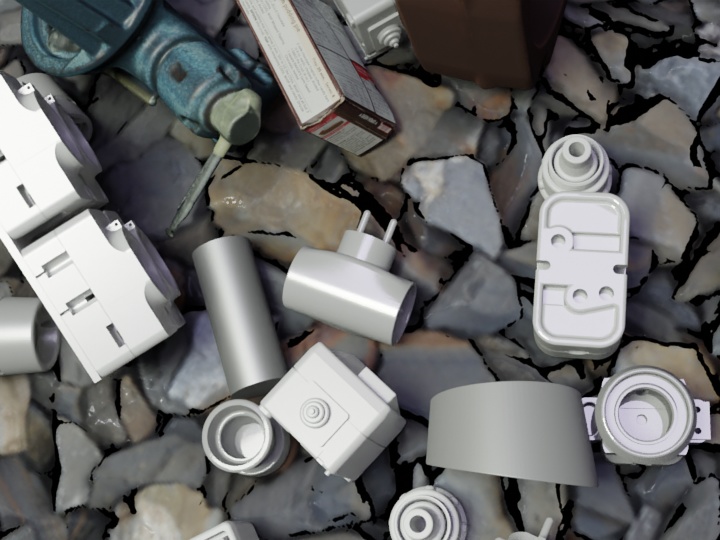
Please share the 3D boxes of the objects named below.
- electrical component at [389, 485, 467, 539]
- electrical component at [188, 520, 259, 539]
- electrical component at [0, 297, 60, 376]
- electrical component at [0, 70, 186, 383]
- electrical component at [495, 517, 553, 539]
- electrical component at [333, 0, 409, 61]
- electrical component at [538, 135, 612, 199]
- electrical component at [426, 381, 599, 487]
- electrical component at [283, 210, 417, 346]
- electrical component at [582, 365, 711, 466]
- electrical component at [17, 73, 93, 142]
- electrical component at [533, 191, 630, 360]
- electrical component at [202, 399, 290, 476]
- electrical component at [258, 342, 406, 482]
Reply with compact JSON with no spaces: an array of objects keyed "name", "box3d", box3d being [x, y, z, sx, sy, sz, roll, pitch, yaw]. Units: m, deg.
[{"name":"electrical component","box3d":[0.039,0.153,0.647,0.048,0.062,0.048,-2,76,10]},{"name":"electrical component","box3d":[-0.083,0.208,0.655,0.062,0.061,0.096,-27,73,3]},{"name":"electrical component","box3d":[-0.235,0.044,0.728,0.047,0.055,0.055,-2,76,6]},{"name":"electrical component","box3d":[-0.183,-0.030,0.680,0.060,0.105,0.186,-32,94,-2]},{"name":"electrical component","box3d":[0.097,0.181,0.632,0.047,0.065,0.076,23,52,15]},{"name":"electrical component","box3d":[0.011,-0.196,0.740,0.061,0.061,0.096,-29,73,2]},{"name":"electrical component","box3d":[0.137,-0.066,0.684,0.048,0.062,0.048,-2,75,9]},{"name":"electrical component","box3d":[0.088,0.101,0.633,0.099,0.099,0.064,-4,69,9]},{"name":"electrical component","box3d":[0.000,0.000,0.701,0.077,0.044,0.079,19,80,14]},{"name":"electrical component","box3d":[0.169,0.088,0.642,0.078,0.057,0.058,0,76,10]},{"name":"electrical component","box3d":[-0.226,-0.106,0.764,0.055,0.055,0.047,-39,69,-1]},{"name":"electrical component","box3d":[0.137,0.005,0.668,0.054,0.059,0.095,3,77,11]},{"name":"electrical component","box3d":[-0.071,0.107,0.681,0.045,0.055,0.045,-2,76,10]},{"name":"electrical component","box3d":[-0.013,0.084,0.655,0.062,0.096,0.061,42,86,16]}]
